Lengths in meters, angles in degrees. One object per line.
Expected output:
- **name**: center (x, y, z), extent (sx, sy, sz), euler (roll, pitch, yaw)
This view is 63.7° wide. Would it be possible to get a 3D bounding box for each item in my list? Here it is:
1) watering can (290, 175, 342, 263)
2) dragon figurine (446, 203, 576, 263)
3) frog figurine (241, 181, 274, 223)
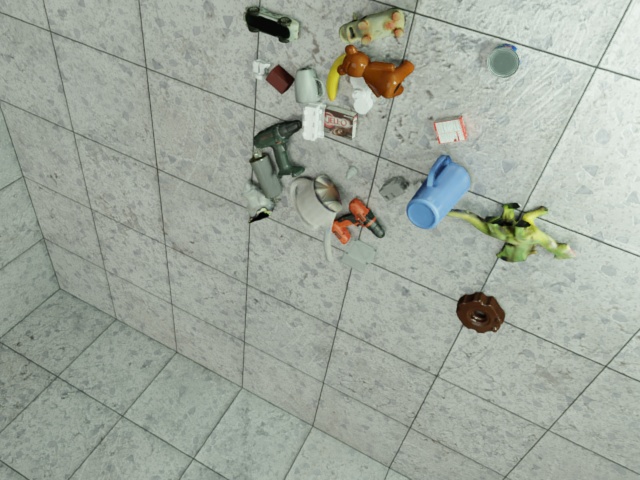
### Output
- **watering can**: center (0.006, -0.099, 1.961), extent (0.105, 0.349, 0.220), euler (-24, -9, -42)
- **dragon figurine**: center (0.613, -0.003, 1.683), extent (0.411, 0.237, 0.125), euler (8, 47, 29)
- **frog figurine**: center (-0.263, -0.166, 2.131), extent (0.123, 0.162, 0.135), euler (-11, -22, -28)
